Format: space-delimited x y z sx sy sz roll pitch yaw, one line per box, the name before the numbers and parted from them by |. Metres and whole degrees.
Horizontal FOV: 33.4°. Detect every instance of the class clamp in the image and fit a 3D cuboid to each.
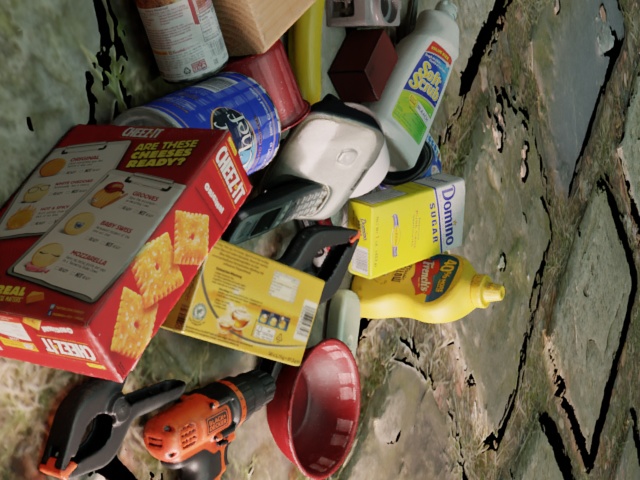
clamp | -0.183 0.151 0.961 0.171 0.039 0.120 -58 134 -30
clamp | -0.026 0.056 1.188 0.209 0.036 0.164 -34 125 -38

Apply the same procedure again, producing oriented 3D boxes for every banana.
banana | -0.009 -0.244 1.209 0.069 0.037 0.198 17 78 -57

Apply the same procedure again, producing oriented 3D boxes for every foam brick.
foam brick | 0.053 -0.213 1.302 0.053 0.051 0.078 59 45 -42

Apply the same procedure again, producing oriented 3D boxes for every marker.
marker | -0.008 0.002 1.252 0.020 0.020 0.121 -54 136 -42

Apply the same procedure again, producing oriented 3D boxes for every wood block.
wood block | -0.055 -0.275 1.080 0.205 0.090 0.091 -53 135 -42

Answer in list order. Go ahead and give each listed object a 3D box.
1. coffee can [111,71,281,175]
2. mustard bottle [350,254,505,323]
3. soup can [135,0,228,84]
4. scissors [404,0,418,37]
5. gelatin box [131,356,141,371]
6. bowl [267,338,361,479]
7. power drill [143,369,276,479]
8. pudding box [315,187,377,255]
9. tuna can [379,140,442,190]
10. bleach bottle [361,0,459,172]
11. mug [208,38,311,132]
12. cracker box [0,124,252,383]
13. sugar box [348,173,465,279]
coffee can | -0.115 -0.090 0.987 0.140 0.103 0.103 -36 123 -53
mustard bottle | 0.137 0.059 1.330 0.096 0.192 0.058 -60 140 -36
soup can | -0.130 -0.204 0.984 0.068 0.069 0.102 -51 134 -44
scissors | 0.113 -0.271 1.429 0.096 0.016 0.202 -7 99 -58
gelatin box | -0.177 0.067 0.928 0.030 0.073 0.089 60 44 -43
bowl | -0.014 0.191 1.226 0.161 0.055 0.162 -8 100 -58
power drill | -0.101 0.237 1.089 0.184 0.057 0.188 -19 106 -53
pudding box | 0.031 -0.034 1.294 0.113 0.039 0.090 -50 136 -40
tuna can | 0.112 -0.091 1.378 0.033 0.086 0.086 54 48 -43
bleach bottle | 0.120 -0.214 1.373 0.102 0.068 0.250 44 58 -36
mug | -0.066 -0.161 1.087 0.117 0.093 0.081 -93 164 -62
cracker box | -0.174 0.002 0.839 0.213 0.164 0.072 -59 142 -37
sugar box | 0.108 -0.020 1.302 0.175 0.048 0.093 -17 116 -40
